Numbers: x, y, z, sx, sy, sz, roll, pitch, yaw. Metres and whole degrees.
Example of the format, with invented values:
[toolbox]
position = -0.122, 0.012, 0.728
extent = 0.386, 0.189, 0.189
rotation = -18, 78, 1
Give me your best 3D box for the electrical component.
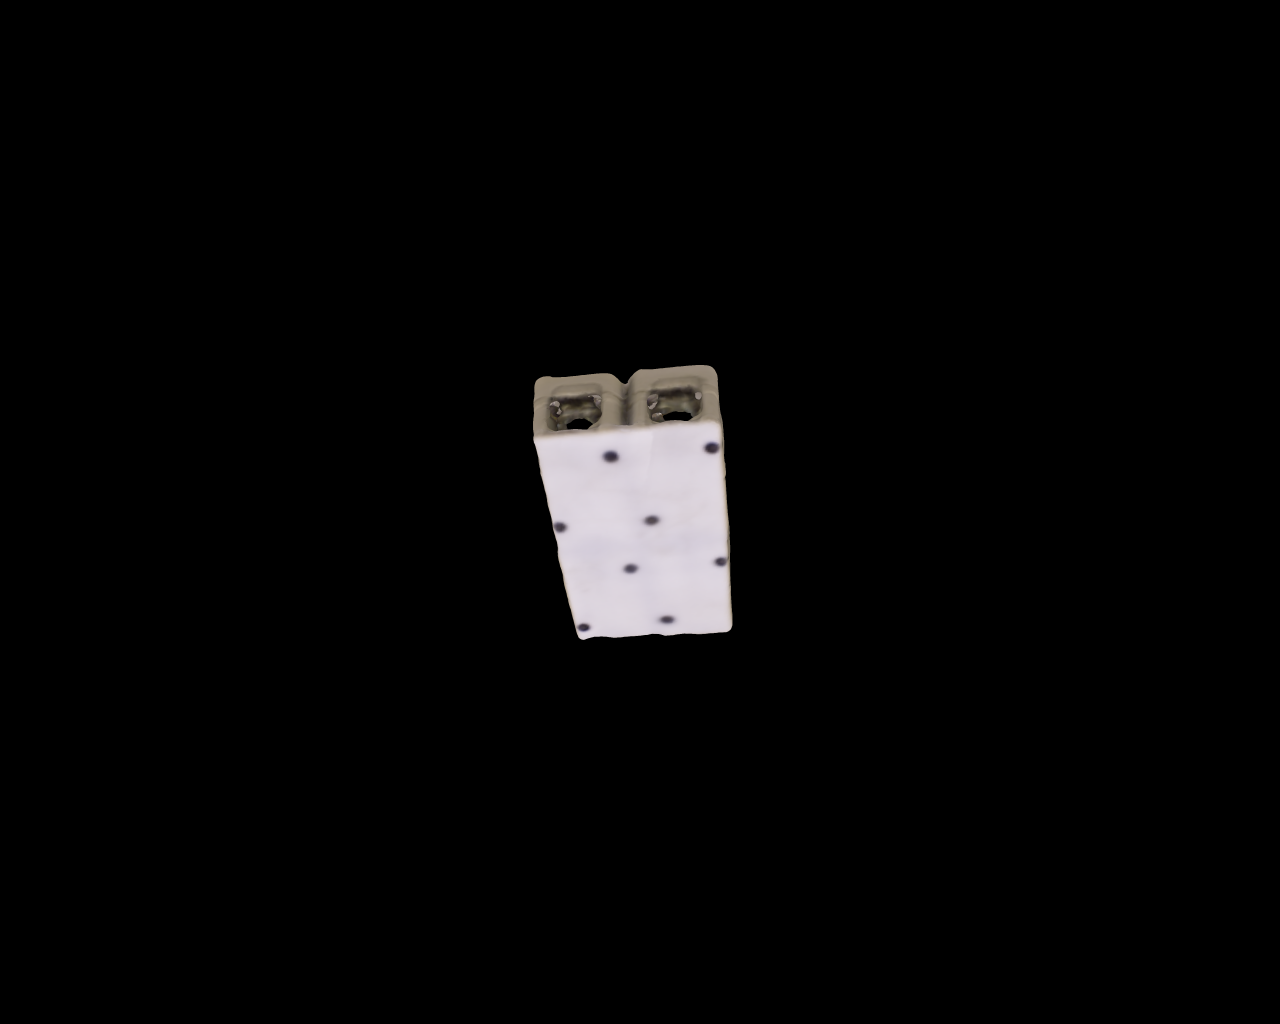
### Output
[electrical component]
position = 0.001, -0.003, 0.650
extent = 0.105, 0.060, 0.186
rotation = -4, -43, 4
